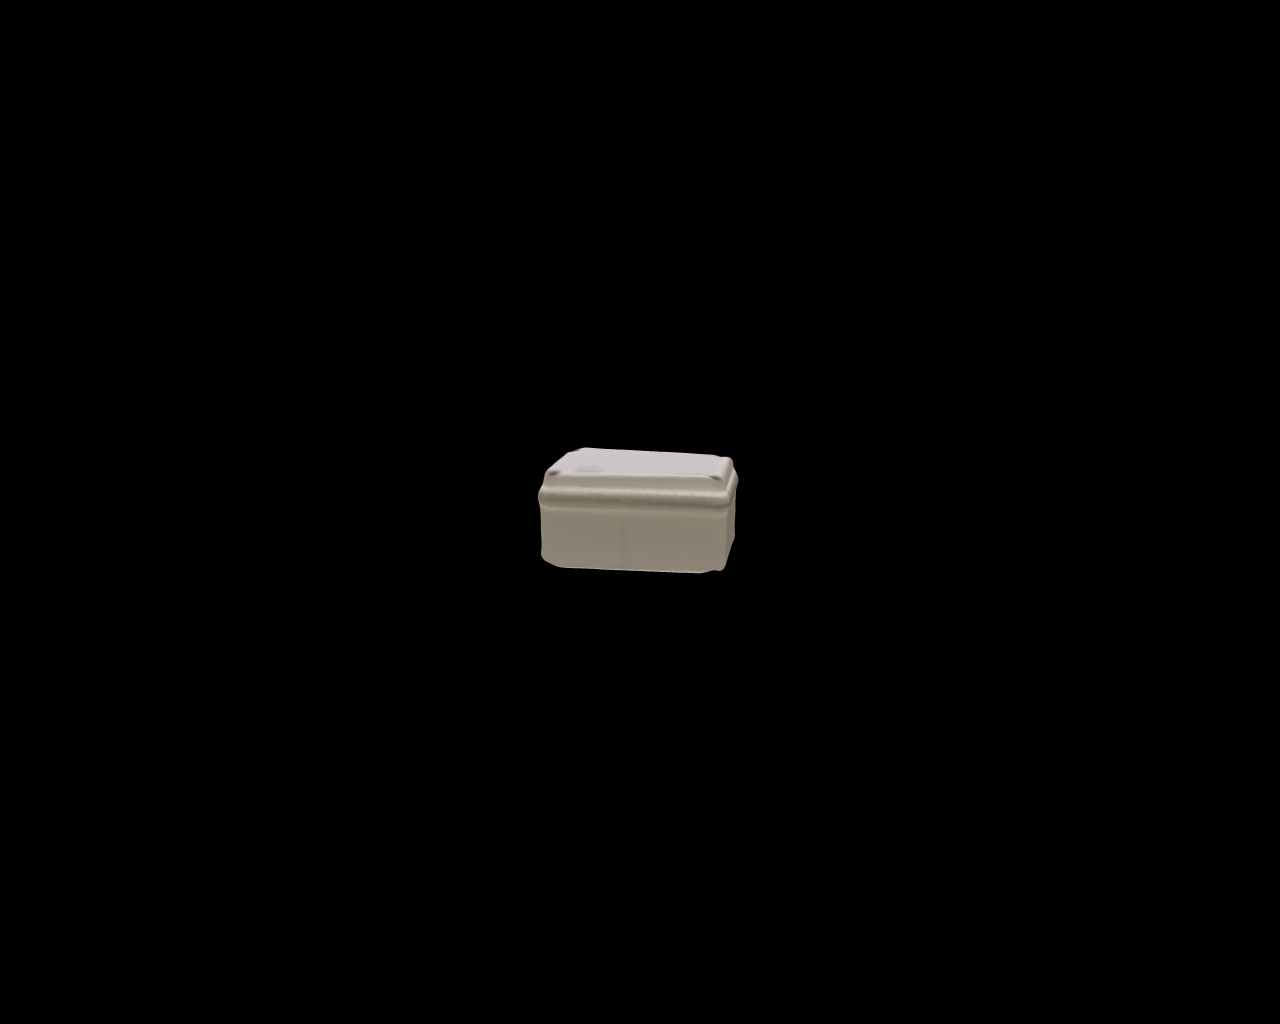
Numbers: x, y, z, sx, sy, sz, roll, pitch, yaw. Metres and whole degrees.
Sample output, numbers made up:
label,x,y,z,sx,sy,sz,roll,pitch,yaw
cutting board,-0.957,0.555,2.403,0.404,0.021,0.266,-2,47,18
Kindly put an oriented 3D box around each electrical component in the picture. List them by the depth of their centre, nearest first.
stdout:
label,x,y,z,sx,sy,sz,roll,pitch,yaw
electrical component,0.001,-0.003,0.650,0.113,0.057,0.078,3,16,9
